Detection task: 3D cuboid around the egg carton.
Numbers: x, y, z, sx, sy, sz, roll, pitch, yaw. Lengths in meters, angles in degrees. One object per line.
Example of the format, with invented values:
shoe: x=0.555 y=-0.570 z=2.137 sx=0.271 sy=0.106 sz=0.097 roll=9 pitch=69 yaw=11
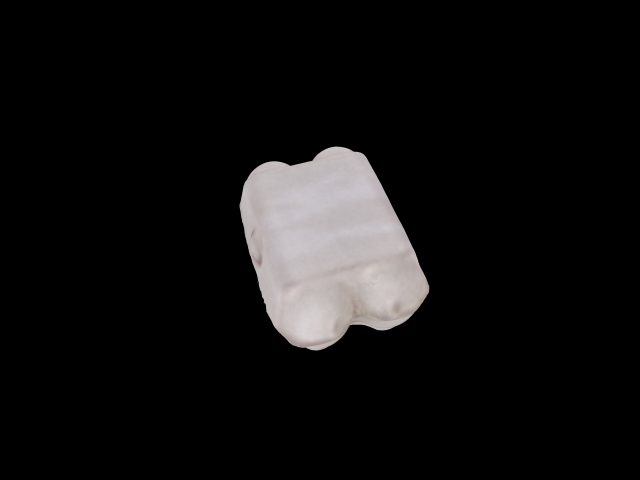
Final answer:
egg carton: x=0.004 y=0.001 z=0.400 sx=0.107 sy=0.069 sz=0.150 roll=-15 pitch=54 yaw=-11
